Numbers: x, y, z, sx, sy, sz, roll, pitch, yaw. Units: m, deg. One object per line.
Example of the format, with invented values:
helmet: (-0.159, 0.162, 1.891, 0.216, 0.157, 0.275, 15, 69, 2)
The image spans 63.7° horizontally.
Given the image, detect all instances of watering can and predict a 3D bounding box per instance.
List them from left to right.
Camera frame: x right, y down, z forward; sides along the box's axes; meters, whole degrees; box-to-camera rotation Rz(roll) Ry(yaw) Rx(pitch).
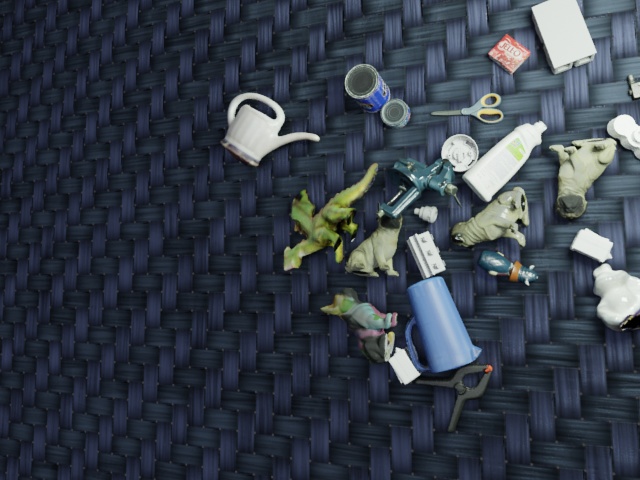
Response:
watering can: (-0.183, -0.336, 1.665, 0.351, 0.103, 0.223, 36, 98, 21)

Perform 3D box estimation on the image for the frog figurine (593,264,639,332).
frog figurine: (0.742, 0.144, 1.283, 0.136, 0.122, 0.163, -54, 34, 17)

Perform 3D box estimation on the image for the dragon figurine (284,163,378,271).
dragon figurine: (0.005, -0.079, 1.574, 0.245, 0.121, 0.410, 26, 93, 29)
